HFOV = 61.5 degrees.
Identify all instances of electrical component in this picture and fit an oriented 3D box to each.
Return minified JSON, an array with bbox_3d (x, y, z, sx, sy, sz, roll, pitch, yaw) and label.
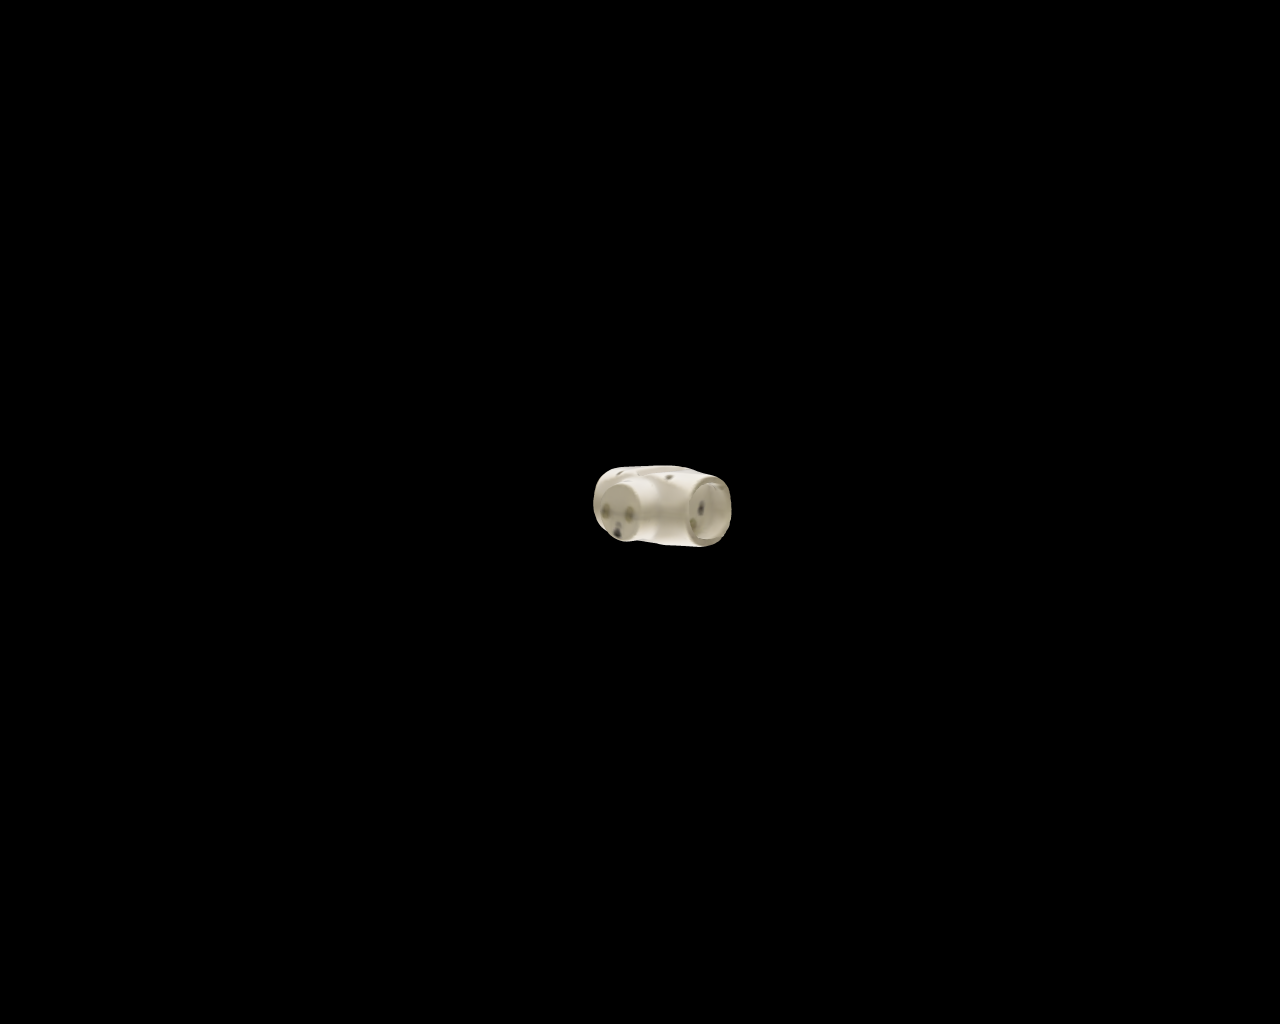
[{"bbox_3d":[0.001,-0.003,0.650,0.077,0.043,0.079,8,12,43],"label":"electrical component"}]
